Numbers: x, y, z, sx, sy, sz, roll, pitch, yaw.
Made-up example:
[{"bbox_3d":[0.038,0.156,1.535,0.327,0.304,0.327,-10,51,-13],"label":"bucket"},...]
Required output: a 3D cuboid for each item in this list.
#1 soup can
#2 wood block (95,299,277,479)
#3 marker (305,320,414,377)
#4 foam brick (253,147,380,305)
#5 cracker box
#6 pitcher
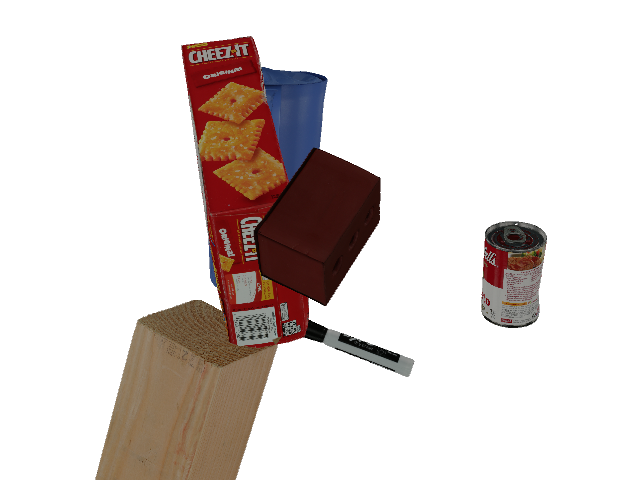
[{"bbox_3d":[0.217,0.038,1.200,0.068,0.102,0.068,-1,29,1],"label":"soup can"},{"bbox_3d":[-0.121,0.167,0.909,0.090,0.206,0.090,26,21,23],"label":"wood block"},{"bbox_3d":[0.035,0.108,1.076,0.121,0.020,0.020,21,2,4],"label":"marker"},{"bbox_3d":[-0.001,-0.009,0.686,0.051,0.078,0.053,23,-30,18],"label":"foam brick"},{"bbox_3d":[-0.063,-0.042,0.892,0.072,0.214,0.164,-9,-44,-5],"label":"cracker box"},{"bbox_3d":[-0.065,-0.062,1.152,0.145,0.243,0.148,16,21,40],"label":"pitcher"}]
